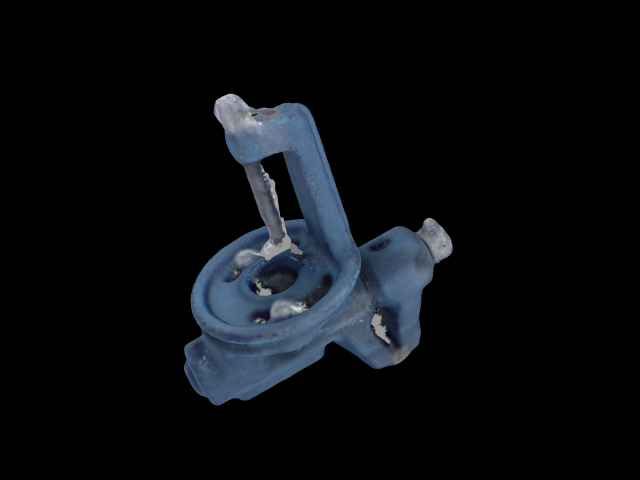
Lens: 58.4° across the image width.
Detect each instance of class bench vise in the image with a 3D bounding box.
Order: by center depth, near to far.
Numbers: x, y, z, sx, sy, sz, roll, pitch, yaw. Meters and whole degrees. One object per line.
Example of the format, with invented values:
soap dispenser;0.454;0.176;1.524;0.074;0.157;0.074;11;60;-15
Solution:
bench vise;-0.004;-0.003;0.408;0.208;0.220;0.121;-25;37;-37
